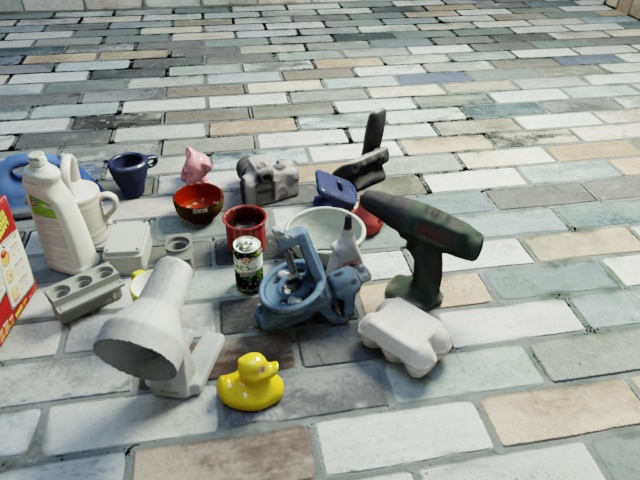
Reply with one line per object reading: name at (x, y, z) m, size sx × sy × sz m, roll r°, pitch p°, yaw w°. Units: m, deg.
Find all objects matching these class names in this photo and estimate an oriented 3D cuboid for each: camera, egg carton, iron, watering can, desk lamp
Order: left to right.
iron at (-0.633, -0.143, 1.310) m, size 0.258 × 0.141 × 0.118 m, roll -9°, pitch 38°, yaw -13°
watering can at (-0.516, -0.084, 1.190) m, size 0.173 × 0.194 × 0.100 m, roll -19°, pitch 41°, yaw -24°
desk lamp at (-0.236, 0.145, 0.870) m, size 0.117 × 0.214 × 0.203 m, roll 7°, pitch 37°, yaw 9°
camera at (-0.137, -0.163, 1.384) m, size 0.143 × 0.101 × 0.136 m, roll -17°, pitch 40°, yaw -22°
egg carton at (0.144, 0.164, 0.976) m, size 0.149 × 0.069 × 0.107 m, roll 28°, pitch 45°, yaw 32°

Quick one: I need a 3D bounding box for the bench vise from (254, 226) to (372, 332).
bench vise at (-0.018, 0.052, 0.996) m, size 0.208 × 0.220 × 0.121 m, roll -22°, pitch 42°, yaw -28°

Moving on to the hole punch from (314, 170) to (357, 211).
hole punch at (0.036, -0.109, 1.324) m, size 0.101 × 0.091 × 0.108 m, roll -3°, pitch 37°, yaw -5°

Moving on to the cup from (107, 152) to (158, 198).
cup at (-0.440, -0.154, 1.369) m, size 0.118 × 0.095 × 0.091 m, roll -22°, pitch 42°, yaw -28°

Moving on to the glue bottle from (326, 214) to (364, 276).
glue bottle at (0.048, 0.025, 1.073) m, size 0.078 × 0.173 × 0.037 m, roll -21°, pitch 42°, yaw -27°

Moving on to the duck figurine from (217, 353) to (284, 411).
duck figurine at (-0.109, 0.212, 0.890) m, size 0.104 × 0.086 × 0.077 m, roll -2°, pitch 37°, yaw -4°

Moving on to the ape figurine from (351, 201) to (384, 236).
ape figurine at (0.105, -0.062, 1.260) m, size 0.077 × 0.092 × 0.076 m, roll 8°, pitch 37°, yaw 9°

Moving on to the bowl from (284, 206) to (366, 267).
bowl at (0.011, 0.004, 1.184) m, size 0.167 × 0.075 × 0.167 m, roll 1°, pitch 37°, yaw 0°

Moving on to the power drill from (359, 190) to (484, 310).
power drill at (0.176, 0.020, 1.053) m, size 0.229 × 0.208 × 0.076 m, roll 14°, pitch 38°, yaw 17°

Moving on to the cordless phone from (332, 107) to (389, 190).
cordless phone at (0.105, -0.231, 1.410) m, size 0.093 × 0.185 × 0.148 m, roll 31°, pitch 46°, yaw 34°

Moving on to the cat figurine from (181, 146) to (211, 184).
cat figurine at (-0.303, -0.181, 1.390) m, size 0.067 × 0.118 × 0.127 m, roll -15°, pitch 39°, yaw -20°
